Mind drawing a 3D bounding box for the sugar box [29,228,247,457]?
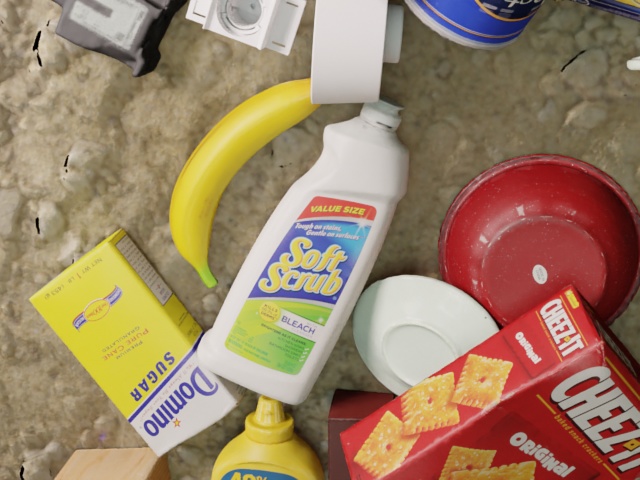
[{"bbox_3d":[-0.151,0.088,0.897,0.093,0.048,0.176,-35,98,17],"label":"sugar box"}]

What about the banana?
[{"bbox_3d":[-0.069,-0.056,0.845,0.069,0.037,0.198,25,112,-18],"label":"banana"}]

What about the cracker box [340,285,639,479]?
[{"bbox_3d":[0.150,0.155,0.816,0.214,0.072,0.164,-35,127,15],"label":"cracker box"}]

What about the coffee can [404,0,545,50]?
[{"bbox_3d":[0.124,-0.209,0.698,0.103,0.102,0.140,33,139,-2],"label":"coffee can"}]

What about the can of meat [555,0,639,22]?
[{"bbox_3d":[0.219,-0.204,0.737,0.084,0.057,0.102,17,109,2],"label":"can of meat"}]

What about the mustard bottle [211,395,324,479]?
[{"bbox_3d":[-0.045,0.221,0.915,0.096,0.058,0.192,5,108,9],"label":"mustard bottle"}]

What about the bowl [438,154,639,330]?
[{"bbox_3d":[0.170,0.018,0.816,0.162,0.055,0.162,3,107,9],"label":"bowl"}]

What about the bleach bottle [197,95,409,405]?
[{"bbox_3d":[-0.006,0.001,0.838,0.102,0.068,0.251,24,107,0],"label":"bleach bottle"}]

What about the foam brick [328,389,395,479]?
[{"bbox_3d":[0.035,0.171,0.889,0.053,0.051,0.078,1,107,8],"label":"foam brick"}]

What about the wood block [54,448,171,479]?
[{"bbox_3d":[-0.190,0.260,0.873,0.090,0.206,0.091,-4,107,11],"label":"wood block"}]
